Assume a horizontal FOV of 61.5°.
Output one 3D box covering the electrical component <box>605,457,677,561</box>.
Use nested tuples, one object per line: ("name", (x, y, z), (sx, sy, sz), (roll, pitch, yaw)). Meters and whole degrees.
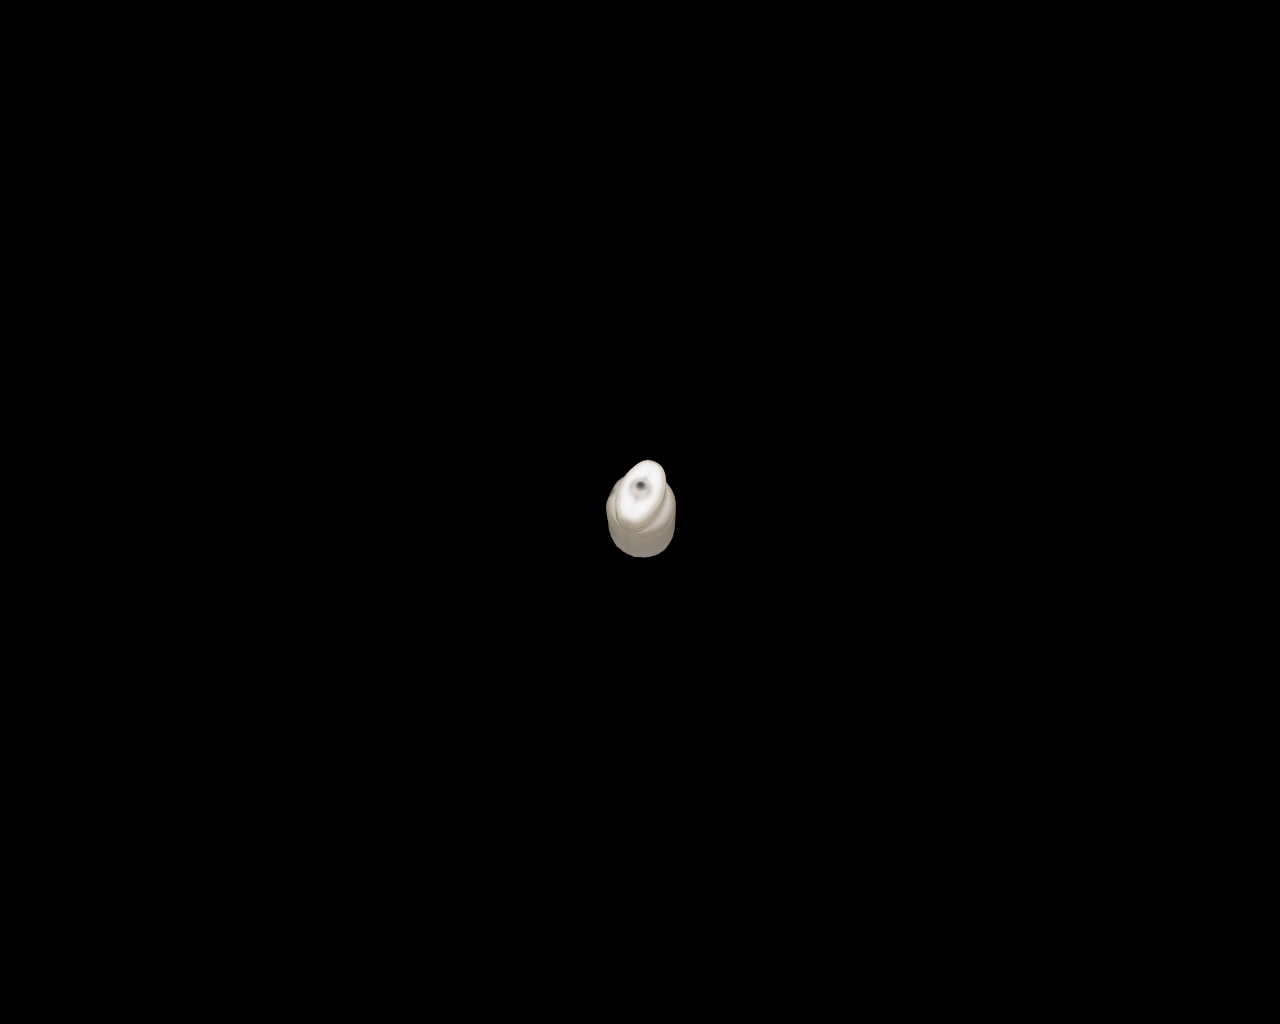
("electrical component", (0.001, -0.003, 0.650), (0.043, 0.043, 0.080), (0, -19, 0))
